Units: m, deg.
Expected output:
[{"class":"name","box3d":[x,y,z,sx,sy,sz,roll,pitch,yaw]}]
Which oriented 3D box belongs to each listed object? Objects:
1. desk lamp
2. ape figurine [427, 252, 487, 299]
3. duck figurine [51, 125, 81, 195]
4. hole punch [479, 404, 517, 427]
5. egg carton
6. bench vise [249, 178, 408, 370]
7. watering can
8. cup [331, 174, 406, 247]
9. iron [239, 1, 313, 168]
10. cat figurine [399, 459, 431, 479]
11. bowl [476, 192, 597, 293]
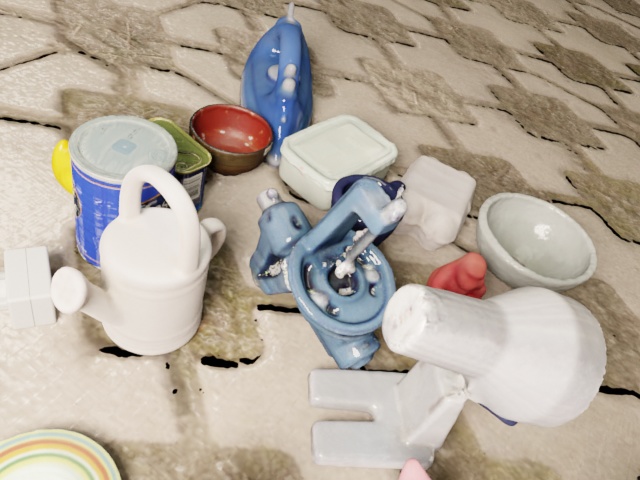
[{"class":"desk lamp","box3d":[0.111,0.122,0.514,0.203,0.213,0.118,6,46,-14]},{"class":"ape figurine","box3d":[0.169,0.052,0.691,0.078,0.092,0.076,7,45,-13]},{"class":"duck figurine","box3d":[-0.272,-0.100,0.685,0.104,0.086,0.078,27,44,7]},{"class":"hole punch","box3d":[0.205,0.130,0.629,0.101,0.091,0.109,36,46,16]},{"class":"egg carton","box3d":[0.157,-0.054,0.806,0.107,0.069,0.150,27,44,7]},{"class":"bench vise","box3d":[-0.001,0.008,0.580,0.207,0.220,0.122,34,46,14]},{"class":"watering can","box3d":[-0.156,0.020,0.532,0.101,0.194,0.173,24,44,5]},{"class":"cup","box3d":[0.058,-0.026,0.725,0.091,0.095,0.118,41,48,21]},{"class":"iron","box3d":[-0.054,-0.242,0.861,0.119,0.141,0.258,7,45,-13]},{"class":"cat figurine","box3d":[0.076,0.248,0.448,0.067,0.118,0.128,19,44,-1]},{"class":"bowl","box3d":[0.280,0.016,0.779,0.167,0.075,0.167,10,45,-10]}]
